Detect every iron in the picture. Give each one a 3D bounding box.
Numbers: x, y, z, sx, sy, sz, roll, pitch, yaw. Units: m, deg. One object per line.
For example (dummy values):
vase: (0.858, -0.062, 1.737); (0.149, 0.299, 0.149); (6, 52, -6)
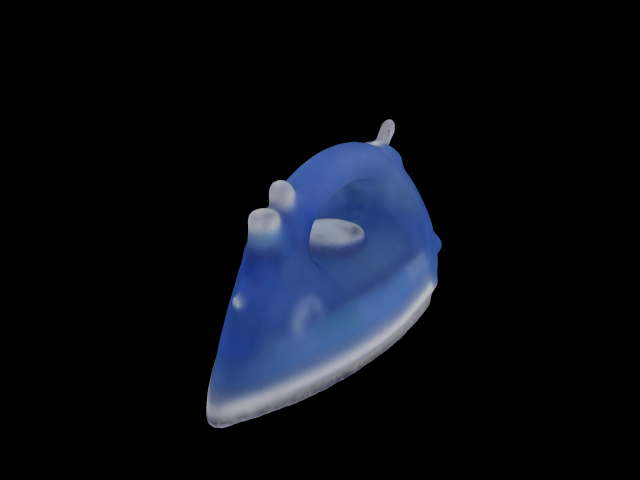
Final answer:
iron: (0.004, 0.001, 0.400); (0.118, 0.141, 0.259); (10, 23, 26)
